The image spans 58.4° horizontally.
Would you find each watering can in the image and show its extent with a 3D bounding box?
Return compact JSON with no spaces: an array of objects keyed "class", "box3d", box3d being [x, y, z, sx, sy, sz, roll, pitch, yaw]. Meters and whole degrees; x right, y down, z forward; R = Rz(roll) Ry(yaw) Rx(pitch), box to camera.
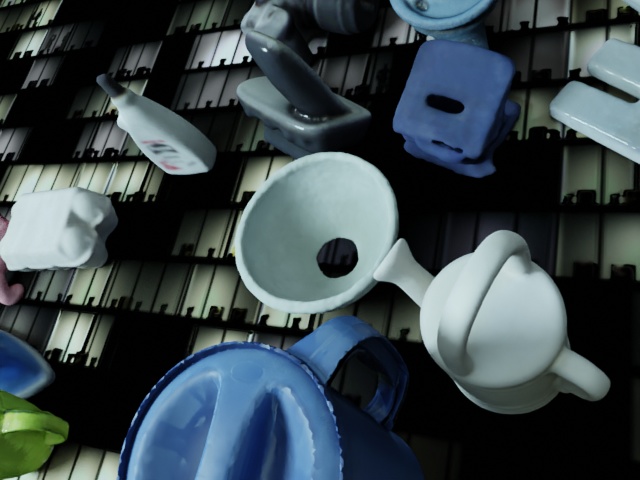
[{"class":"watering can","box3d":[0.116,0.057,0.413,0.172,0.195,0.101,6,68,27]}]

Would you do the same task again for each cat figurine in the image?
[{"class":"cat figurine","box3d":[-0.433,0.007,0.734,0.067,0.118,0.128,-4,64,23]}]

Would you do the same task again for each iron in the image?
[{"class":"iron","box3d":[-0.453,0.138,0.664,0.257,0.142,0.118,-3,64,23]}]

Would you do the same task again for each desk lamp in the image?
[{"class":"desk lamp","box3d":[0.276,-0.141,0.427,0.118,0.214,0.202,-48,56,-3]}]

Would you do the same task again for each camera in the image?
[{"class":"camera","box3d":[-0.009,-0.287,0.697,0.136,0.101,0.143,23,76,32]}]

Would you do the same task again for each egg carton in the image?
[{"class":"egg carton","box3d":[-0.331,-0.011,0.726,0.150,0.070,0.107,-5,64,22]}]

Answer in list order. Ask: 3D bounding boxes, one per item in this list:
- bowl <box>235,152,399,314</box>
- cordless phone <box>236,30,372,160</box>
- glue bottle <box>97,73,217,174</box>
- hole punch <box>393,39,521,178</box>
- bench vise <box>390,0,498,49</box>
[{"class":"bowl","box3d":[0.005,0.002,0.563,0.167,0.075,0.167,-10,62,20]},{"class":"cordless phone","box3d":[-0.038,-0.165,0.599,0.147,0.186,0.094,31,81,33]},{"class":"glue bottle","box3d":[-0.195,-0.133,0.662,0.078,0.174,0.037,-4,64,23]},{"class":"hole punch","box3d":[0.132,-0.128,0.560,0.108,0.091,0.101,26,78,32]},{"class":"bench vise","box3d":[0.108,-0.304,0.580,0.121,0.220,0.207,-28,57,10]}]
